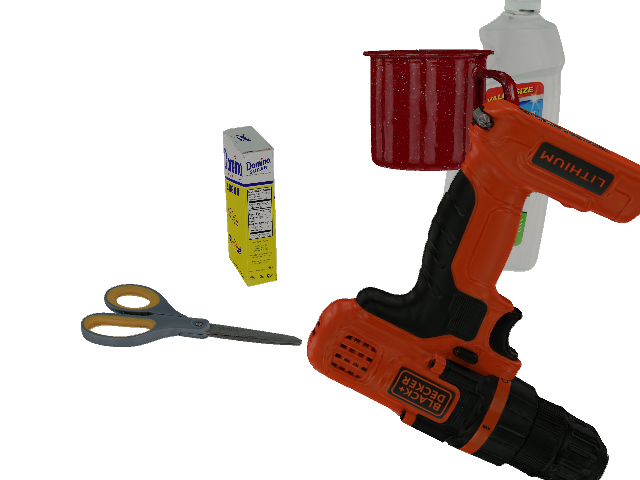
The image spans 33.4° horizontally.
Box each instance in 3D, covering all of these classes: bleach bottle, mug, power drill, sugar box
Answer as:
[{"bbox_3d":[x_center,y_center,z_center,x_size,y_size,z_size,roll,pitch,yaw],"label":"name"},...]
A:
[{"bbox_3d":[0.162,-0.100,0.965,0.103,0.251,0.068,7,22,13],"label":"bleach bottle"},{"bbox_3d":[0.087,-0.093,0.758,0.117,0.081,0.093,7,14,33],"label":"mug"},{"bbox_3d":[0.109,0.032,0.588,0.184,0.188,0.057,26,12,-5],"label":"power drill"},{"bbox_3d":[-0.087,-0.043,1.310,0.048,0.176,0.093,-12,26,-17],"label":"sugar box"}]

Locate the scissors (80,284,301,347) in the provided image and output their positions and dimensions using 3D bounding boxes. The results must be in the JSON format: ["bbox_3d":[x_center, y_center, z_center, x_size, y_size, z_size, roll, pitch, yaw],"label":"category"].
[{"bbox_3d":[-0.123,0.072,1.008,0.201,0.016,0.096,-1,33,-8],"label":"scissors"}]
